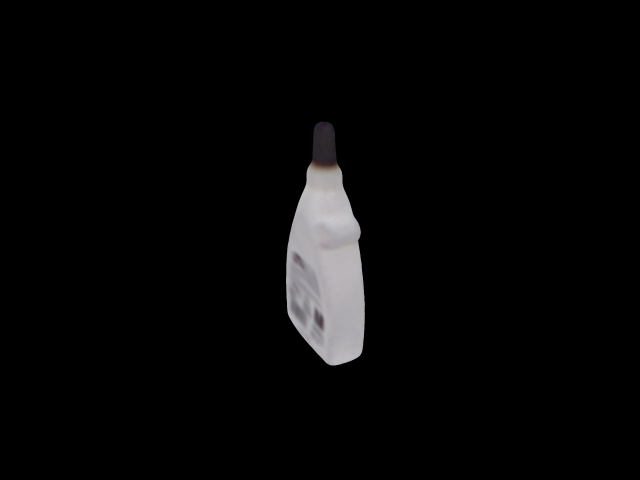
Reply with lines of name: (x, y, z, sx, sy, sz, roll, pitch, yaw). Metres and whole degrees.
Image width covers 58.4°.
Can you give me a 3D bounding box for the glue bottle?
glue bottle: (0.004, 0.001, 0.400, 0.037, 0.173, 0.078, -17, 36, -24)
